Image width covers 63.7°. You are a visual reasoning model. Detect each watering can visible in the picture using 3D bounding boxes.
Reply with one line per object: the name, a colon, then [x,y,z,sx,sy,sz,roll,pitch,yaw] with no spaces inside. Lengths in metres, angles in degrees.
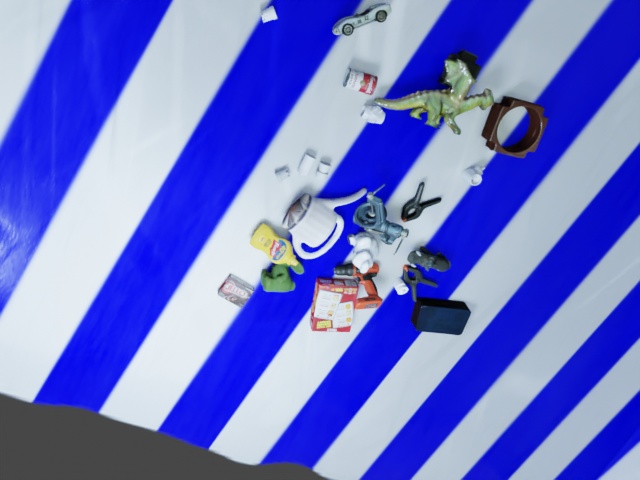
watering can: [0.006,-0.095,1.886,0.222,0.105,0.347,35,92,-28]

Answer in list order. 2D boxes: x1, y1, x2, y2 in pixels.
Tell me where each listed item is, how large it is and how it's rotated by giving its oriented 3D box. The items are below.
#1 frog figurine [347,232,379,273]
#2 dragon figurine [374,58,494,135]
frog figurine: [0.174,0.048,1.938,0.123,0.162,0.135,-7,114,-9]
dragon figurine: [0.413,-0.504,1.759,0.409,0.125,0.238,15,116,-16]
